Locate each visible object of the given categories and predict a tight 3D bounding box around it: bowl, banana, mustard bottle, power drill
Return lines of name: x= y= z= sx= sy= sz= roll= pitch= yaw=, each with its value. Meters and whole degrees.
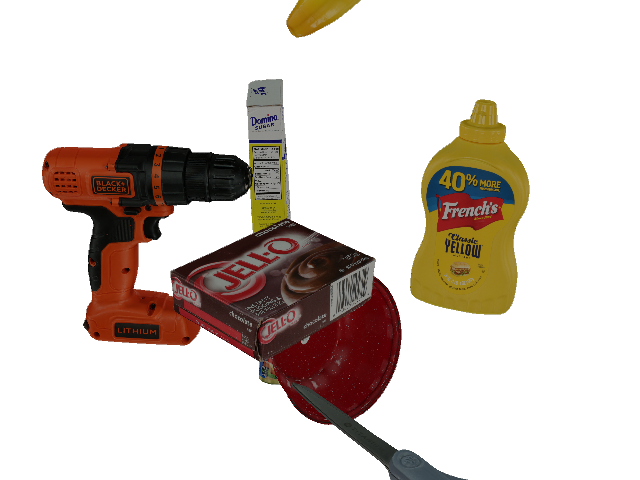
bowl: x=0.002 y=0.101 z=1.072 sx=0.162 sy=0.162 sz=0.055 roll=0 pitch=-16 yaw=43
banana: x=0.034 y=-0.224 z=0.779 sx=0.070 sy=0.197 sz=0.037 roll=-8 pitch=-40 yaw=40
mustard bottle: x=0.139 y=-0.032 z=0.968 sx=0.096 sy=0.192 sz=0.058 roll=11 pitch=20 yaw=18
power drill: x=-0.150 y=0.002 z=0.962 sx=0.184 sy=0.188 sz=0.057 roll=3 pitch=26 yaw=7

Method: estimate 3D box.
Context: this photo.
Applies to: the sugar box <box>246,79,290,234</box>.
sugar box: x=-0.060 y=-0.088 z=1.227 sx=0.048 sy=0.176 sz=0.093 roll=-4 pitch=26 yaw=0

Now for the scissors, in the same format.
scissors: x=0.066 y=0.121 z=0.556 sx=0.096 sy=0.016 sz=0.202 roll=-4 pitch=26 yaw=-24

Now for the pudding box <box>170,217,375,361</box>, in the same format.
pudding box: x=-0.032 y=0.031 z=0.732 sx=0.090 sy=0.039 sz=0.113 roll=26 pitch=36 yaw=37

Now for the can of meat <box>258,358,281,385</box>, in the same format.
can of meat: x=-0.023 y=0.126 z=1.274 sx=0.102 sy=0.084 sz=0.057 roll=4 pitch=13 yaw=-3
